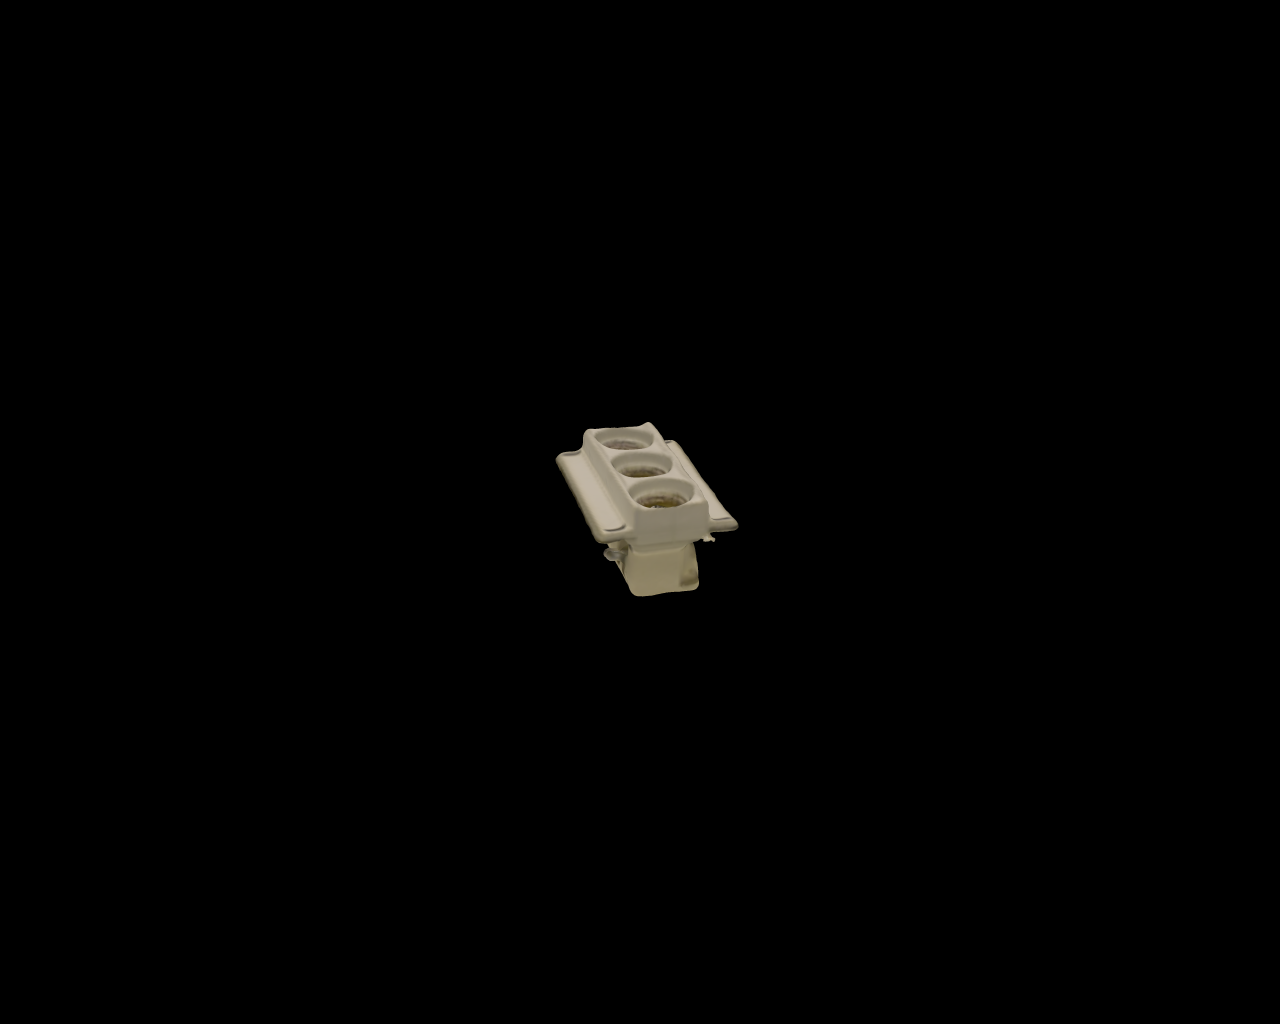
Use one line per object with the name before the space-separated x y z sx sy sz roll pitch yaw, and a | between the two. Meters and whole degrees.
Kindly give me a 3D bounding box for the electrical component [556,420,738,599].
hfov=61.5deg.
electrical component | 0.001 -0.003 0.650 0.079 0.063 0.121 -7 27 -14
